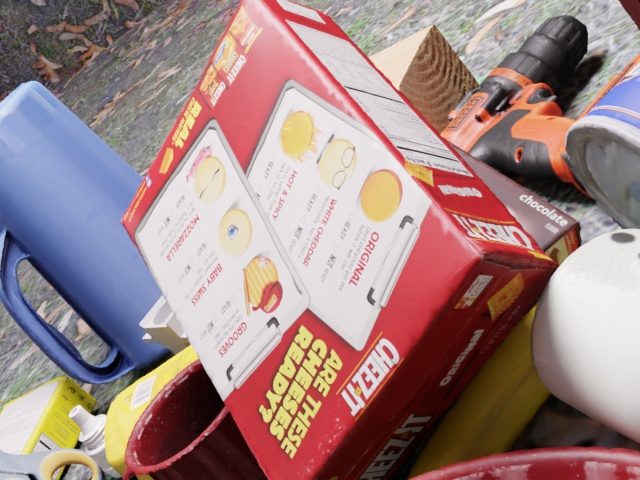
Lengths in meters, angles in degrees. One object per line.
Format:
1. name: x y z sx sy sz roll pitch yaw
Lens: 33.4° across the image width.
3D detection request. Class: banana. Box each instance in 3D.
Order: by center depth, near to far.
1. banana: 0.089 0.079 0.516 0.197 0.037 0.070 -49 -7 -13

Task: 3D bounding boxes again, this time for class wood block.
1. wood block: 0.026 -0.079 0.865 0.207 0.090 0.090 -20 30 42

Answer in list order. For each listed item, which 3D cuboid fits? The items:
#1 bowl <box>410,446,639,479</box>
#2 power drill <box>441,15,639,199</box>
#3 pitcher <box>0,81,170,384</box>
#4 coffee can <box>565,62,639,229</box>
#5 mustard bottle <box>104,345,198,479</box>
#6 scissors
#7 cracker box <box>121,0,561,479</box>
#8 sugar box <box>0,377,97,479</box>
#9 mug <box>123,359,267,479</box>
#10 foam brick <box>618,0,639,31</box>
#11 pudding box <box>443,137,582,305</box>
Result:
1. bowl: 0.075 0.133 0.385 0.162 0.055 0.162 -12 10 2
2. power drill: 0.162 -0.087 0.703 0.184 0.057 0.188 -51 21 -14
3. pitcher: -0.202 -0.006 0.903 0.145 0.242 0.149 -38 16 19
4. coffee can: 0.206 -0.066 0.525 0.140 0.102 0.103 -44 22 -7
5. mustard bottle: -0.059 0.090 0.734 0.192 0.058 0.096 -35 18 16
6. scissors: -0.239 0.164 0.835 0.096 0.016 0.202 -27 44 -22
7. cracker box: -0.004 0.001 0.545 0.164 0.071 0.214 -56 50 26
8. sugar box: -0.255 0.199 0.877 0.093 0.048 0.176 -27 30 32
9. mug: -0.063 0.131 0.632 0.117 0.081 0.093 -35 23 16
10. foam brick: 0.229 -0.153 0.684 0.051 0.078 0.053 -39 22 11
11. pudding box: 0.071 0.002 0.580 0.090 0.039 0.114 -39 49 -13
